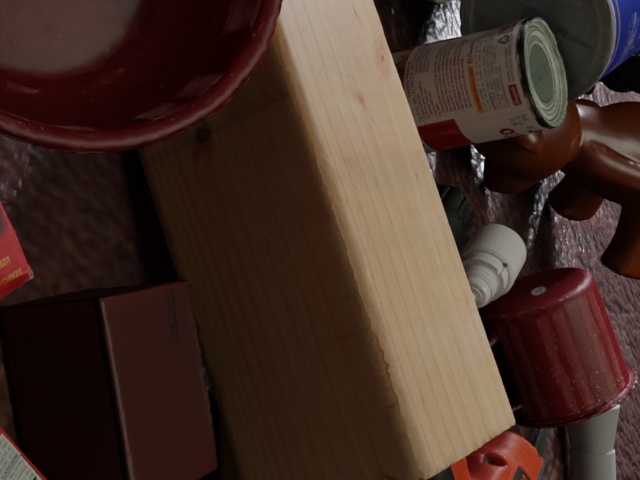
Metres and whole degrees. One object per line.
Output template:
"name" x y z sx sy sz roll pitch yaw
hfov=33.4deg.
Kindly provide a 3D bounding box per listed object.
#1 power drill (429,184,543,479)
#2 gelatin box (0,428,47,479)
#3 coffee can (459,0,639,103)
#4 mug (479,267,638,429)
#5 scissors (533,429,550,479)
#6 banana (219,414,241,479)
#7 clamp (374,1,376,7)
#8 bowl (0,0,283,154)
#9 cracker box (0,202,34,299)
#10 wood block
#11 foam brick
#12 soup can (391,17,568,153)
"power drill" 0.068 0.081 0.619 0.184 0.057 0.187 -50 122 -44
"gelatin box" -0.114 0.115 0.357 0.089 0.030 0.073 61 38 -32
"coffee can" 0.170 -0.158 0.696 0.140 0.103 0.103 -35 112 -44
"mug" 0.148 0.075 0.724 0.117 0.093 0.081 -26 102 -18
"scissors" 0.152 0.184 0.759 0.201 0.016 0.096 -33 112 -55
"banana" -0.038 0.143 0.458 0.069 0.037 0.197 49 45 -40
"clamp" 0.006 -0.182 0.597 0.164 0.036 0.210 46 47 -42
"bowl" -0.094 -0.107 0.381 0.161 0.055 0.162 3 84 -30
"cracker box" -0.182 -0.048 0.252 0.164 0.072 0.213 -41 116 -53
"wood block" -0.003 0.001 0.459 0.090 0.091 0.206 -11 81 -56
"foam brick" -0.078 0.057 0.403 0.052 0.051 0.078 -11 92 -59
"soup can" 0.089 -0.091 0.643 0.068 0.102 0.068 18 68 -54
